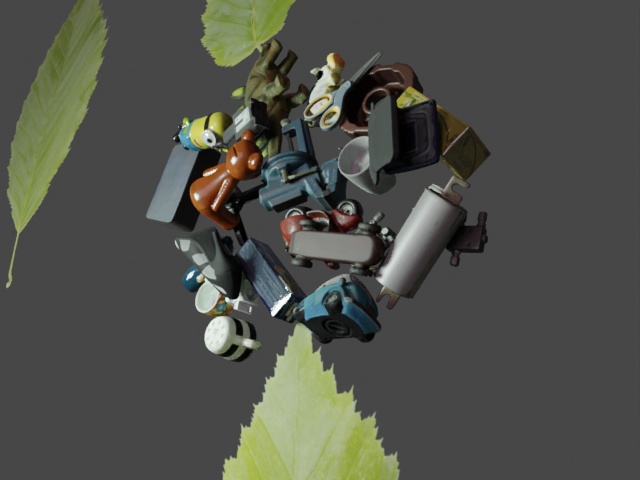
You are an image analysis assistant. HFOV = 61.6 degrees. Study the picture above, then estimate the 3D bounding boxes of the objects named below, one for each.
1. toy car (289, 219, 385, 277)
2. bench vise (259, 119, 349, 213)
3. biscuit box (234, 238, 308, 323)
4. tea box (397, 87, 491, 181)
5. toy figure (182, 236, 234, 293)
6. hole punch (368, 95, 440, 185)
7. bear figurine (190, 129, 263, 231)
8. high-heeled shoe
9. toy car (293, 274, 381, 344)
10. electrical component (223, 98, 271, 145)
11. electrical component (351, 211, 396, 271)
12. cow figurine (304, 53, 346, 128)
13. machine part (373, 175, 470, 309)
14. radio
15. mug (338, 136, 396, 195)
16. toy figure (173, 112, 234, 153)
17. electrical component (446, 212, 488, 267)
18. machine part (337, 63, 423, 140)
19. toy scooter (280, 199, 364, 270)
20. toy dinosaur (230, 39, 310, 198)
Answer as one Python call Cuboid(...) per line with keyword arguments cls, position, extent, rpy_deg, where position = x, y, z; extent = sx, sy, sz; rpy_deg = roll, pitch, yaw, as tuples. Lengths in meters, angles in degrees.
Cuboid(cls="toy car", position=(0.026, 0.012, 0.928), extent=(0.202, 0.053, 0.089), rpy_deg=(3, 84, 43))
Cuboid(cls="bench vise", position=(-0.031, -0.165, 1.109), extent=(0.224, 0.128, 0.241), rpy_deg=(-27, 58, 24))
Cuboid(cls="biscuit box", position=(-0.100, 0.076, 1.079), extent=(0.063, 0.059, 0.203), rpy_deg=(-50, 47, 10))
Cuboid(cls="tea box", position=(0.204, -0.187, 0.938), extent=(0.068, 0.098, 0.170), rpy_deg=(-48, 45, 9))
Cuboid(cls="toy figure", position=(-0.247, 0.053, 1.215), extent=(0.154, 0.057, 0.064), rpy_deg=(-43, 55, 8))
Cuboid(cls="hole punch", position=(0.134, -0.168, 0.880), extent=(0.116, 0.092, 0.142), rpy_deg=(163, 103, -72))
Cuboid(cls="bear figurine", position=(-0.182, -0.131, 1.157), extent=(0.196, 0.131, 0.120), rpy_deg=(-38, 55, 14))
Cuboid(cls="high-heeled shoe", position=(-0.237, 0.050, 1.149), extent=(0.249, 0.086, 0.145), rpy_deg=(-2, 106, 60))
Cuboid(cls="toy car", position=(0.037, 0.114, 0.931), extent=(0.162, 0.109, 0.103), rpy_deg=(-19, 34, 45))
Cuboid(cls="electrical component", position=(-0.164, -0.250, 1.194), extent=(0.119, 0.047, 0.075), rpy_deg=(-37, 55, 37))
Cuboid(cls="electrical component", position=(0.092, 0.009, 0.954), extent=(0.102, 0.045, 0.078), rpy_deg=(-41, 82, 11))
Cuboid(cls="cow figurine", position=(0.012, -0.329, 1.191), extent=(0.098, 0.068, 0.167), rpy_deg=(-15, 60, 39))
Cuboid(cls="machine part", position=(0.161, 0.006, 0.869), extent=(0.079, 0.079, 0.243), rpy_deg=(43, 110, 43))
Cuboid(cls="radio", position=(-0.354, -0.139, 1.391), extent=(0.131, 0.073, 0.229), rpy_deg=(4, 69, 41))
Cuboid(cls="mug", position=(0.103, -0.137, 0.989), extent=(0.109, 0.107, 0.081), rpy_deg=(-38, 51, 12))
Cuboid(cls="toy figure", position=(-0.279, -0.259, 1.290), extent=(0.180, 0.082, 0.089), rpy_deg=(7, 91, 44))
Cuboid(cls="electrical component", position=(0.238, -0.001, 0.866), extent=(0.063, 0.021, 0.094), rpy_deg=(2, 69, 40))
Cuboid(cls="machine part", position=(0.122, -0.271, 1.077), extent=(0.179, 0.056, 0.179), rpy_deg=(-18, 57, 31))
Cuboid(cls="toy scooter", position=(-0.002, -0.003, 1.032), extent=(0.184, 0.075, 0.135), rpy_deg=(-8, 65, 32))
Cuboid(cls="toy dinosaur", position=(-0.122, -0.314, 1.274), extent=(0.198, 0.105, 0.472), rpy_deg=(-36, 45, 32))
